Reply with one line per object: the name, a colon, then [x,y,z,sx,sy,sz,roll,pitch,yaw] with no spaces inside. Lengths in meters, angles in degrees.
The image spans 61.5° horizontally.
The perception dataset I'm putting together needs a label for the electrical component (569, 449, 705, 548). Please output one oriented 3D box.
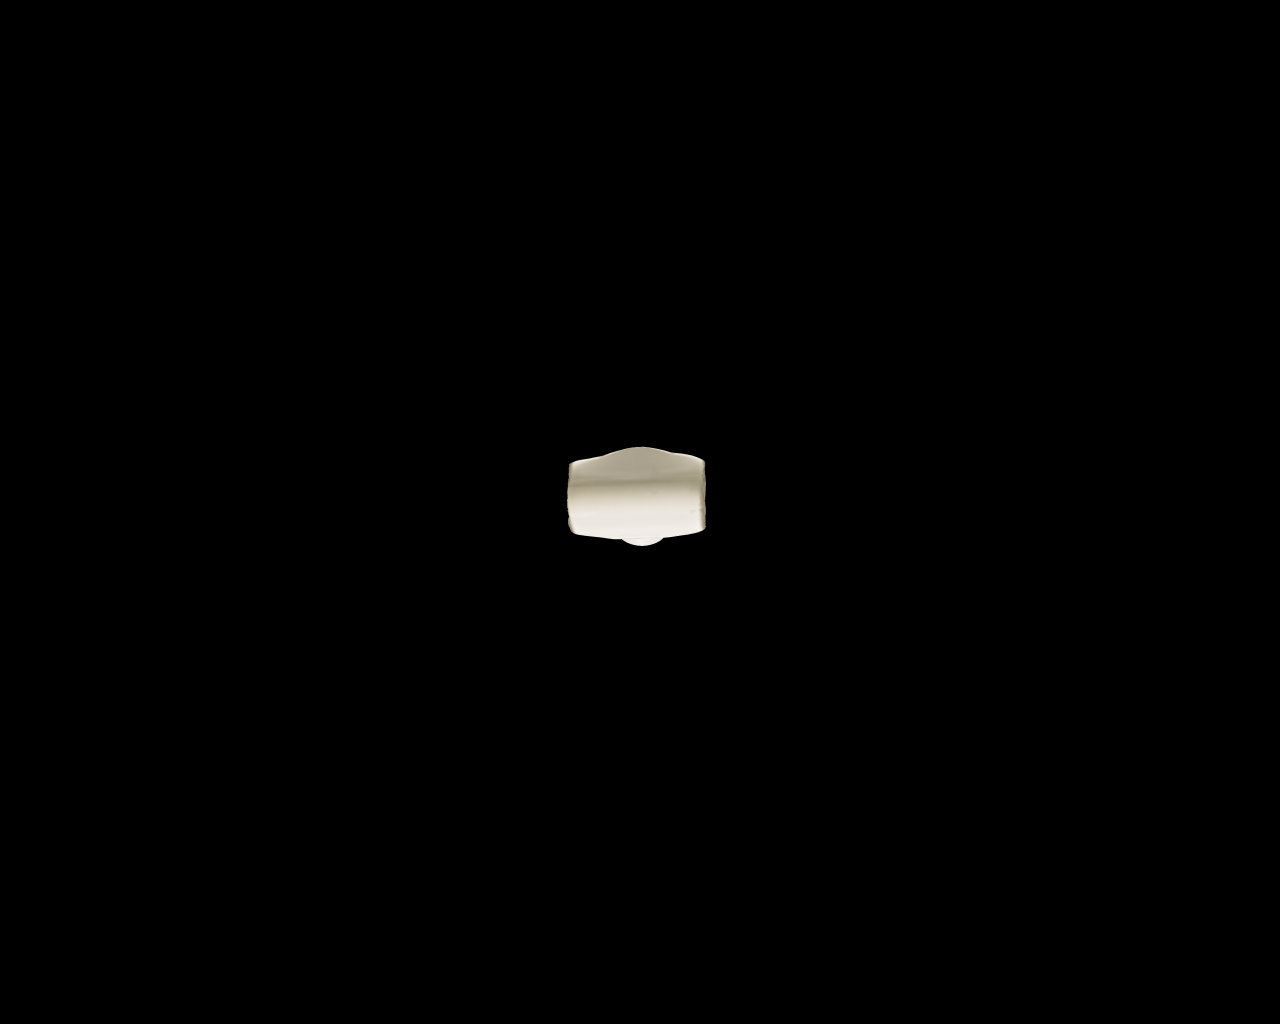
electrical component: [0.001,-0.003,0.650,0.077,0.043,0.079,-2,-23,5]
